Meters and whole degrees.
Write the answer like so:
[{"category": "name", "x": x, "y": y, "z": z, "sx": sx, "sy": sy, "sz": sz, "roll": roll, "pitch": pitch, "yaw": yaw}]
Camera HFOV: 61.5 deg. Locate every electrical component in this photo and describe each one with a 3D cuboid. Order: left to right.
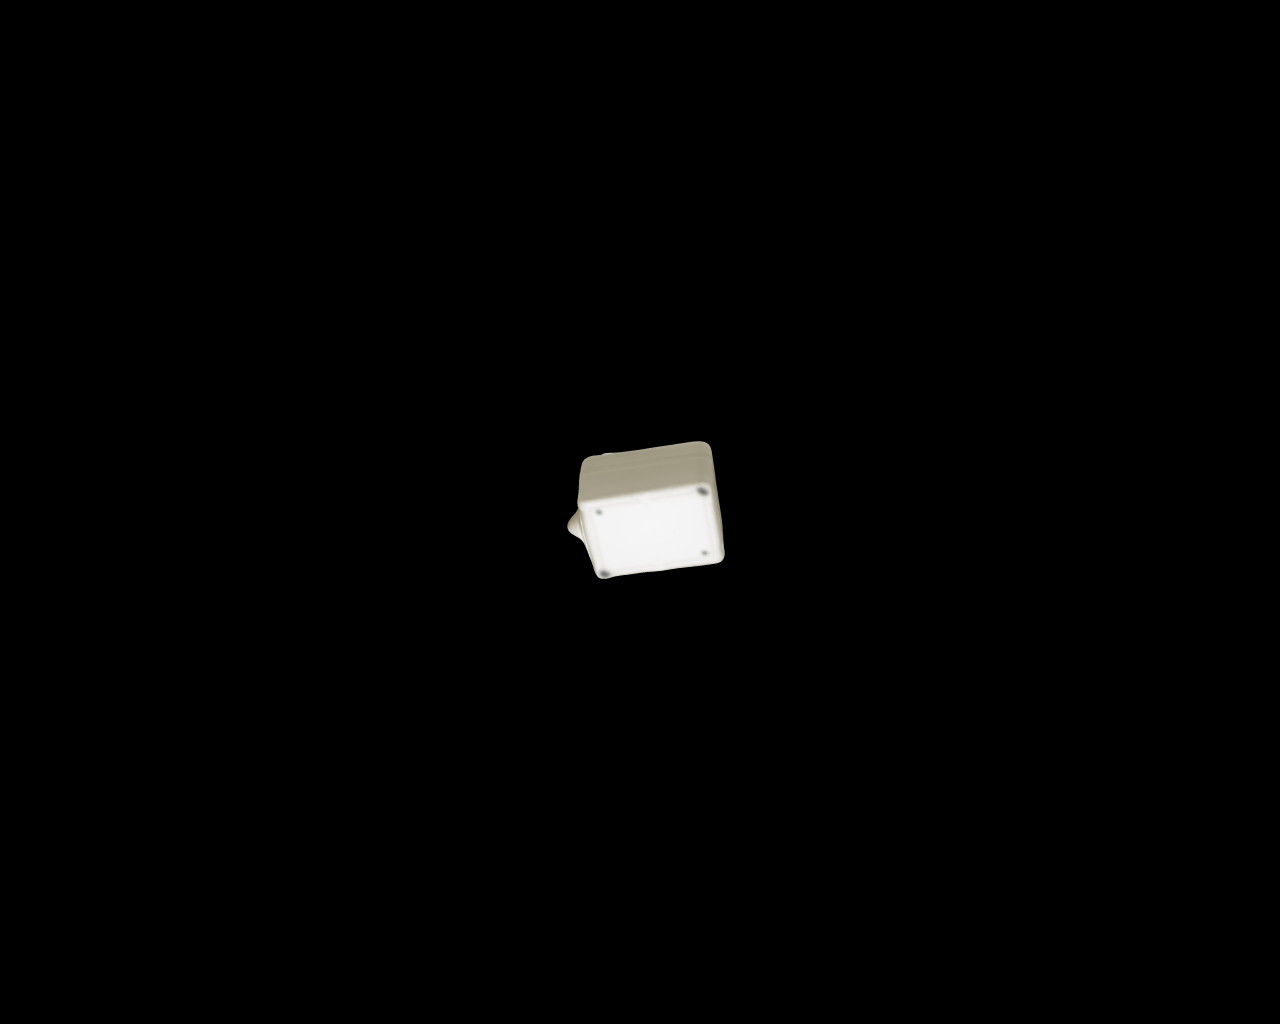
[{"category": "electrical component", "x": 0.001, "y": -0.003, "z": 0.650, "sx": 0.096, "sy": 0.061, "sz": 0.061, "roll": -8, "pitch": 34, "yaw": 5}]
